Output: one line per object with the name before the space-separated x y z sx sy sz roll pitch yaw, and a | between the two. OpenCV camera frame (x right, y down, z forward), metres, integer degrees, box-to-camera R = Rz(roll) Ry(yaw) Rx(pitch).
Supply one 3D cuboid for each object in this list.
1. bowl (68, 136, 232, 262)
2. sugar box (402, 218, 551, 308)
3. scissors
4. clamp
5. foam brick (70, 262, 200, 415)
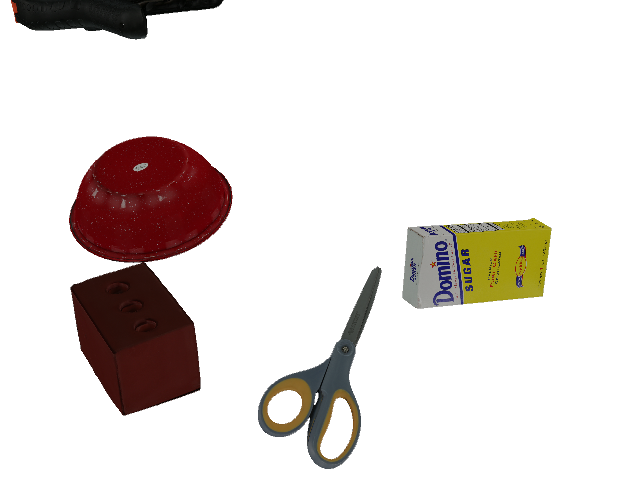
bowl | -0.168 -0.052 1.029 0.162 0.055 0.162 -4 42 3
sugar box | 0.188 0.027 1.282 0.176 0.093 0.048 -6 20 -23
scissors | 0.001 0.100 0.926 0.096 0.201 0.016 10 -34 -6
clamp | -0.162 -0.184 0.825 0.172 0.039 0.120 14 24 33
foam brick | -0.115 0.060 0.660 0.052 0.051 0.078 -18 37 -26
